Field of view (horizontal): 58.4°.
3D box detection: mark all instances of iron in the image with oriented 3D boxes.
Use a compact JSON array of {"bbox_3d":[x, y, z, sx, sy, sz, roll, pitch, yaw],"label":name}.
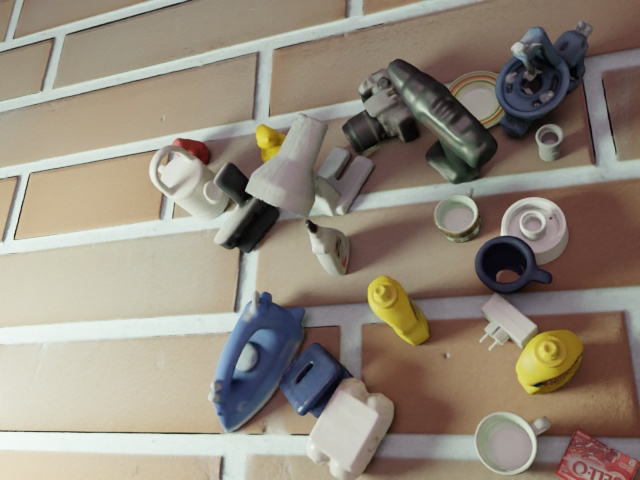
[{"bbox_3d":[-0.132,0.211,0.997,0.118,0.142,0.258,20,78,27],"label":"iron"}]

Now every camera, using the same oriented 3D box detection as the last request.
[{"bbox_3d":[0.104,-0.246,1.113,0.136,0.101,0.143,-30,61,8],"label":"camera"}]

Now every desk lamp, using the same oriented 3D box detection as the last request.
[{"bbox_3d":[-0.019,-0.122,1.046,0.117,0.214,0.203,27,81,28],"label":"desk lamp"}]

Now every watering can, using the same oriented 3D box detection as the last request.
[{"bbox_3d":[-0.264,-0.121,1.153,0.172,0.194,0.101,1,70,22],"label":"watering can"}]

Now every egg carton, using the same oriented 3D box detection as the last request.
[{"bbox_3d":[0.049,0.307,0.928,0.107,0.070,0.150,26,80,28],"label":"egg carton"}]

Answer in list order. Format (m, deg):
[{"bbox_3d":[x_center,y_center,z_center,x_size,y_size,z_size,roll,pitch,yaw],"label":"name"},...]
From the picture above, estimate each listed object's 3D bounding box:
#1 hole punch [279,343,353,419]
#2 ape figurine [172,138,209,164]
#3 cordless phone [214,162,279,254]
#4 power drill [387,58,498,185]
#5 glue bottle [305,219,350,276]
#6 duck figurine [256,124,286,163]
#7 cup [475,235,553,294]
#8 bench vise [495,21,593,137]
[{"bbox_3d":[-0.015,0.237,0.969,0.100,0.091,0.109,39,87,29],"label":"hole punch"},{"bbox_3d":[-0.291,-0.194,1.253,0.076,0.092,0.077,-27,62,10],"label":"ape figurine"},{"bbox_3d":[-0.172,-0.065,1.100,0.093,0.185,0.148,29,82,29],"label":"cordless phone"},{"bbox_3d":[0.212,-0.190,0.985,0.075,0.209,0.229,-42,60,1],"label":"power drill"},{"bbox_3d":[0.009,0.004,1.007,0.037,0.173,0.078,-4,68,20],"label":"glue bottle"},{"bbox_3d":[-0.098,-0.197,1.181,0.077,0.086,0.104,-36,61,5],"label":"duck figurine"},{"bbox_3d":[0.311,0.053,0.913,0.117,0.095,0.092,19,77,27],"label":"cup"},{"bbox_3d":[0.369,-0.304,0.963,0.121,0.220,0.207,22,78,28],"label":"bench vise"}]
